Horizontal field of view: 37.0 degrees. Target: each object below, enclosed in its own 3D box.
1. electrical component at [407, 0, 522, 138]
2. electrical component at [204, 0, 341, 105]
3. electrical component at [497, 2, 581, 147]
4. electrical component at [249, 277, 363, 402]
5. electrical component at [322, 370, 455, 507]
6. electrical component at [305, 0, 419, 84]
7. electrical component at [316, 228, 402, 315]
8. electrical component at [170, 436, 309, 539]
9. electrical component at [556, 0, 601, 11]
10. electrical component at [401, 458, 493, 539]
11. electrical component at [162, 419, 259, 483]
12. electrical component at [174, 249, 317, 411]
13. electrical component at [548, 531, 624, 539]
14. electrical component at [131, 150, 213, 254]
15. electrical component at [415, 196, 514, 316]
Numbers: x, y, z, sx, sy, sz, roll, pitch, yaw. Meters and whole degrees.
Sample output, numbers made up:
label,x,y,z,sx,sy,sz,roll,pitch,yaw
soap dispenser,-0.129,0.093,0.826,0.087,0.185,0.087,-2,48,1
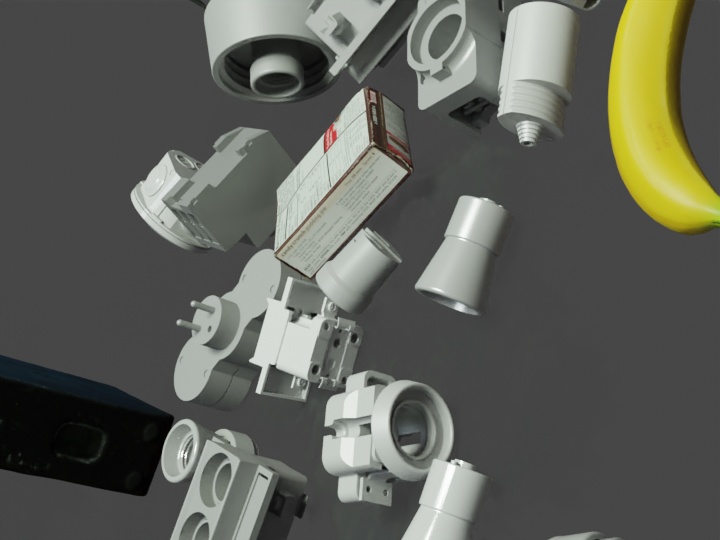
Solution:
label,x,y,z,sx,sy,sz,roll,pitch,yaw
electrical component,0.068,-0.140,0.684,0.050,0.056,0.089,-25,54,43
electrical component,-0.064,-0.167,0.822,0.108,0.108,0.060,-25,60,42
electrical component,0.104,-0.111,0.635,0.043,0.043,0.081,-9,66,49
electrical component,-0.035,0.050,0.723,0.064,0.042,0.081,15,89,49
electrical component,0.017,0.096,0.628,0.057,0.058,0.078,-21,57,47
electrical component,0.021,-0.197,0.743,0.121,0.063,0.078,-46,1,36
electrical component,0.000,0.000,0.712,0.046,0.040,0.040,-48,41,16
electrical component,-0.086,0.181,0.707,0.079,0.063,0.121,16,85,53
electrical component,0.125,-0.222,0.636,0.057,0.078,0.113,40,104,49
electrical component,0.047,0.136,0.585,0.044,0.044,0.065,6,73,52
electrical component,-0.106,0.133,0.762,0.045,0.055,0.045,-26,53,42
electrical component,-0.097,0.041,0.782,0.138,0.074,0.052,-51,40,22
electrical component,0.112,0.143,0.499,0.062,0.043,0.043,-23,56,42
electrical component,-0.143,-0.055,0.883,0.051,0.080,0.080,-49,41,16
electrical component,0.065,-0.011,0.637,0.044,0.044,0.065,13,78,53
